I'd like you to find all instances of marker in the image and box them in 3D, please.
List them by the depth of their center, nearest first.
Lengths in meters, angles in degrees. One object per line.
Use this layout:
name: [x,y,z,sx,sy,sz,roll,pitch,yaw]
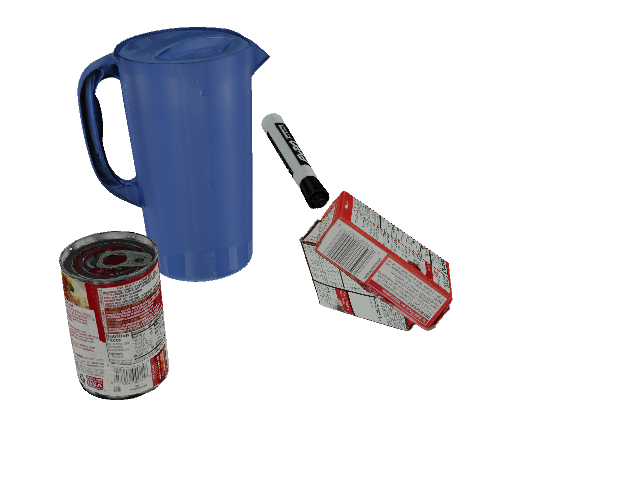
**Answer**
marker: [-0.021,-0.065,0.877,0.020,0.020,0.121,0,38,-26]

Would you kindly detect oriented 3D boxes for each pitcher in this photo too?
pitcher: [-0.139,-0.084,1.072,0.149,0.243,0.144,12,28,26]

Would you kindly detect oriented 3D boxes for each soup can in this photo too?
soup can: [-0.144,0.054,0.759,0.068,0.102,0.068,-1,29,0]

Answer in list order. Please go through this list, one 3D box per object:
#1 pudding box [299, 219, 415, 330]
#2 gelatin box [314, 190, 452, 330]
pudding box: [0.041,0.033,1.045,0.114,0.090,0.039,13,45,34]
gelatin box: [0.040,0.012,0.674,0.089,0.030,0.073,36,15,-6]
